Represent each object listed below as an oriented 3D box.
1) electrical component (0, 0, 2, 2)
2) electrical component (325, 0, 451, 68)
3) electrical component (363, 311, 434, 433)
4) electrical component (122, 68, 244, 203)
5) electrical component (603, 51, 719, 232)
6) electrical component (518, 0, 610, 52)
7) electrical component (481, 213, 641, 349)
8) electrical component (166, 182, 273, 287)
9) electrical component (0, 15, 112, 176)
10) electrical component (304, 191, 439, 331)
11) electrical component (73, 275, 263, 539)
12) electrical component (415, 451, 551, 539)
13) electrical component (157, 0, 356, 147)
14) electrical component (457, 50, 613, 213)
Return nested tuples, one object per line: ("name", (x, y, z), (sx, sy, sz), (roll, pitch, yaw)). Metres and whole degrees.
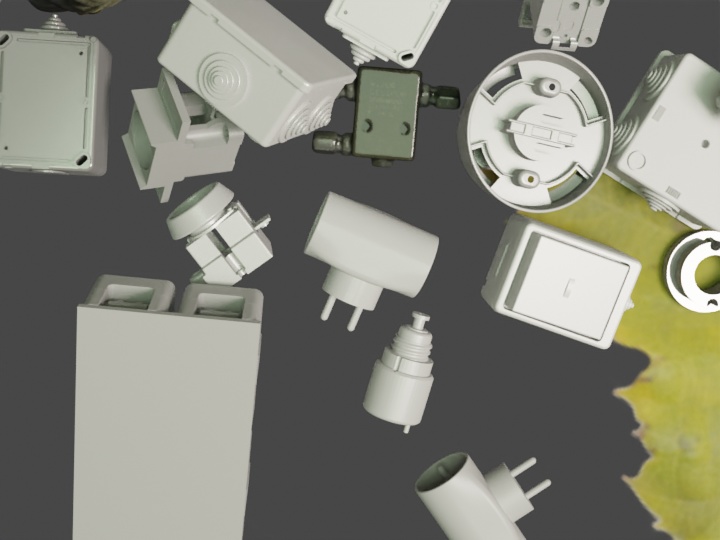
("electrical component", (-0.266, -0.184, 0.649), (0.100, 0.048, 0.099), (39, 96, -9))
("electrical component", (0.021, -0.170, 0.664), (0.062, 0.061, 0.096), (28, 105, -7))
("electrical component", (0.029, 0.066, 0.710), (0.040, 0.040, 0.078), (16, 98, -5))
("electrical component", (-0.108, -0.083, 0.662), (0.064, 0.081, 0.042), (-9, 63, -26))
("electrical component", (0.213, -0.082, 0.691), (0.100, 0.048, 0.099), (31, 96, -8))
("electrical component", (0.126, -0.172, 0.657), (0.042, 0.063, 0.081), (4, 141, -3))
("electrical component", (0.136, 0.009, 0.696), (0.096, 0.061, 0.061), (19, 98, -6))
("electrical component", (-0.090, -0.022, 0.688), (0.066, 0.048, 0.055), (-35, 107, 3))
("electrical component", (-0.188, -0.107, 0.663), (0.062, 0.061, 0.096), (3, 91, -3))
("electrical component", (0.000, 0.000, 0.696), (0.077, 0.044, 0.079), (23, 98, -6))
("electrical component", (-0.121, 0.101, 0.682), (0.105, 0.060, 0.186), (6, 111, -4))
("electrical component", (0.091, 0.156, 0.727), (0.079, 0.043, 0.077), (-34, 99, 3))
("electrical component", (-0.061, -0.121, 0.641), (0.100, 0.100, 0.048), (39, 112, 5))
("electrical component", (0.109, -0.086, 0.674), (0.099, 0.064, 0.099), (-1, 95, -7))
